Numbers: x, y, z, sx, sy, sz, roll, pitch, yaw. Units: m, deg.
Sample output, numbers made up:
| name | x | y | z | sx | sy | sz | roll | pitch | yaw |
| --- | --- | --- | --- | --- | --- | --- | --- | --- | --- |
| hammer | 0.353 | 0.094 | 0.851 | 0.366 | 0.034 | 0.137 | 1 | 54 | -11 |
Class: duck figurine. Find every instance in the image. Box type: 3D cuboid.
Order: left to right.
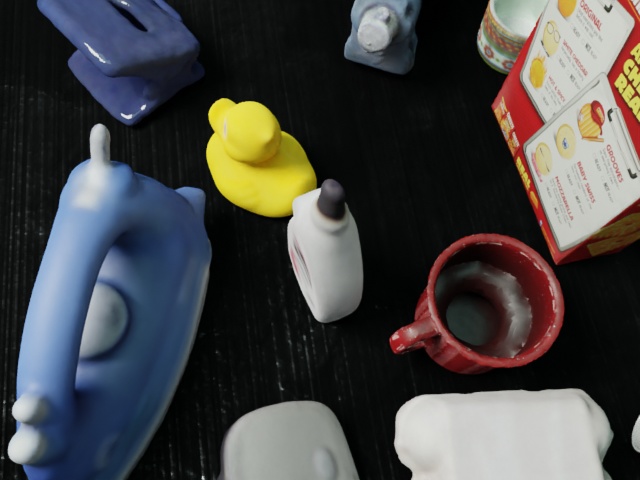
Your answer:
| name | x | y | z | sx | sy | sz | roll | pitch | yaw |
| --- | --- | --- | --- | --- | --- | --- | --- | --- | --- |
| duck figurine | -0.048 | -0.071 | 0.457 | 0.104 | 0.086 | 0.077 | 39 | 72 | 12 |

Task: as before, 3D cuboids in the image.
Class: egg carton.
| name | x | y | z | sx | sy | sz | roll | pitch | yaw |
| --- | --- | --- | --- | --- | --- | --- | --- | --- | --- |
| egg carton | 0.126 | 0.157 | 0.386 | 0.150 | 0.069 | 0.107 | -2 | 69 | -4 |

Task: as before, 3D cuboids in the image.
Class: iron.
| name | x | y | z | sx | sy | sz | roll | pitch | yaw |
| --- | --- | --- | --- | --- | --- | --- | --- | --- | --- |
| iron | -0.151 | 0.059 | 0.372 | 0.118 | 0.141 | 0.258 | 7 | 69 | 0 |

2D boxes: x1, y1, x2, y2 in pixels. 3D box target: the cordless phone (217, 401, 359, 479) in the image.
| name | x | y | z | sx | sy | sz | roll | pitch | yaw |
| --- | --- | --- | --- | --- | --- | --- | --- | --- | --- |
| cordless phone | -0.010 | 0.162 | 0.316 | 0.094 | 0.185 | 0.147 | -17 | 70 | -9 |

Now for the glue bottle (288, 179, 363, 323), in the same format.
| name | x | y | z | sx | sy | sz | roll | pitch | yaw |
| --- | --- | --- | --- | --- | --- | --- | --- | --- | --- |
| glue bottle | 0.004 | 0.001 | 0.385 | 0.037 | 0.173 | 0.078 | -23 | 72 | -11 |

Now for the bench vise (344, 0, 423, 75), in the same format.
| name | x | y | z | sx | sy | sz | roll | pitch | yaw |
| --- | --- | --- | --- | --- | --- | --- | --- | --- | --- |
| bench vise | 0.085 | -0.256 | 0.463 | 0.121 | 0.220 | 0.207 | 0 | 69 | -2 |

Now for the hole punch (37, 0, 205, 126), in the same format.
| name | x | y | z | sx | sy | sz | roll | pitch | yaw |
| --- | --- | --- | --- | --- | --- | --- | --- | --- | --- |
| hole punch | -0.165 | -0.174 | 0.488 | 0.101 | 0.091 | 0.108 | -42 | 76 | -16 |
